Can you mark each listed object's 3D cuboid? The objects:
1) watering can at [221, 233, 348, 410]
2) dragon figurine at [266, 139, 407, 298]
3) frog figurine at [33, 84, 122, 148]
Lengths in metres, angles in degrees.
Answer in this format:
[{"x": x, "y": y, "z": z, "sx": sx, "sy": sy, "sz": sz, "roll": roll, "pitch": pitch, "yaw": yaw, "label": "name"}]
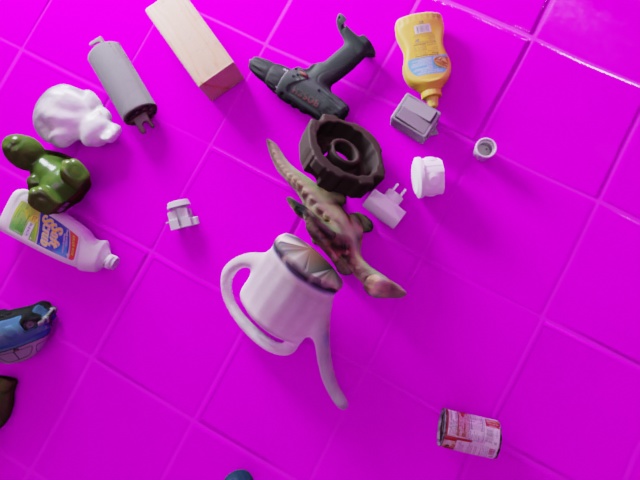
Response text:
[{"x": -0.035, "y": 0.135, "z": 0.962, "sx": 0.350, "sy": 0.105, "sz": 0.221, "roll": 39, "pitch": 110, "yaw": 12, "label": "watering can"}, {"x": 0.003, "y": -0.047, "z": 0.934, "sx": 0.122, "sy": 0.242, "sz": 0.412, "roll": -43, "pitch": 83, "yaw": 5, "label": "dragon figurine"}, {"x": -0.503, "y": -0.244, "z": 1.066, "sx": 0.160, "sy": 0.120, "sz": 0.139, "roll": 30, "pitch": 68, "yaw": 19, "label": "frog figurine"}]
